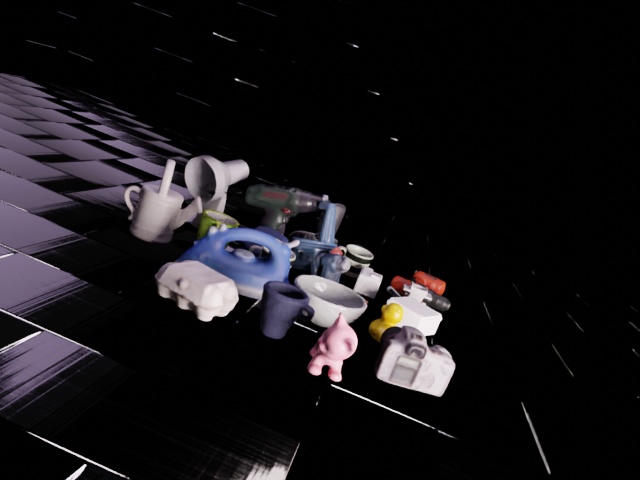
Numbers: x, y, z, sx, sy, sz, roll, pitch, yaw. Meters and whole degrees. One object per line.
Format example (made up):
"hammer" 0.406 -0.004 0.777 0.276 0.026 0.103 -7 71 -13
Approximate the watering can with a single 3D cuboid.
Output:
"watering can" -0.369 -0.096 1.360 0.173 0.194 0.100 12 15 -34

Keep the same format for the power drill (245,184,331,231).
"power drill" -0.105 -0.051 1.555 0.229 0.208 0.075 20 12 -1

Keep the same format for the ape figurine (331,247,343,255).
"ape figurine" 0.033 0.061 1.571 0.076 0.092 0.078 25 13 21

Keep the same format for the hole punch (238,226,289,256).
"hole punch" -0.148 0.018 1.467 0.108 0.091 0.101 26 14 25

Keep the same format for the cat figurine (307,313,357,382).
"cat figurine" 0.028 0.179 1.005 0.067 0.118 0.128 20 13 -4

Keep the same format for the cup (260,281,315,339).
"cup" -0.065 0.142 1.069 0.117 0.095 0.092 28 15 32

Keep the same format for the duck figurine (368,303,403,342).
"duck figurine" 0.158 0.183 1.269 0.078 0.086 0.104 15 14 -23

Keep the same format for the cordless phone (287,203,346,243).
"cordless phone" -0.008 -0.032 1.683 0.148 0.185 0.094 13 15 -31

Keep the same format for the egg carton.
"egg carton" -0.232 0.091 1.076 0.150 0.069 0.107 26 13 21

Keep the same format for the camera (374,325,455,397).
"camera" 0.178 0.218 1.120 0.143 0.101 0.136 18 13 -10

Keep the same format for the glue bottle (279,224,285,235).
"glue bottle" -0.128 -0.070 1.683 0.078 0.173 0.037 26 14 23

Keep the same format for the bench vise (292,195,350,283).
"bench vise" 0.020 0.005 1.492 0.206 0.220 0.122 27 14 28

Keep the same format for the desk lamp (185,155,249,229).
"desk lamp" -0.282 -0.125 1.576 0.117 0.213 0.204 27 14 27

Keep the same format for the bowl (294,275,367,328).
"bowl" 0.013 0.143 1.236 0.167 0.075 0.167 20 13 -4

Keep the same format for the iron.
"iron" -0.174 0.032 1.249 0.259 0.141 0.118 17 13 -14
